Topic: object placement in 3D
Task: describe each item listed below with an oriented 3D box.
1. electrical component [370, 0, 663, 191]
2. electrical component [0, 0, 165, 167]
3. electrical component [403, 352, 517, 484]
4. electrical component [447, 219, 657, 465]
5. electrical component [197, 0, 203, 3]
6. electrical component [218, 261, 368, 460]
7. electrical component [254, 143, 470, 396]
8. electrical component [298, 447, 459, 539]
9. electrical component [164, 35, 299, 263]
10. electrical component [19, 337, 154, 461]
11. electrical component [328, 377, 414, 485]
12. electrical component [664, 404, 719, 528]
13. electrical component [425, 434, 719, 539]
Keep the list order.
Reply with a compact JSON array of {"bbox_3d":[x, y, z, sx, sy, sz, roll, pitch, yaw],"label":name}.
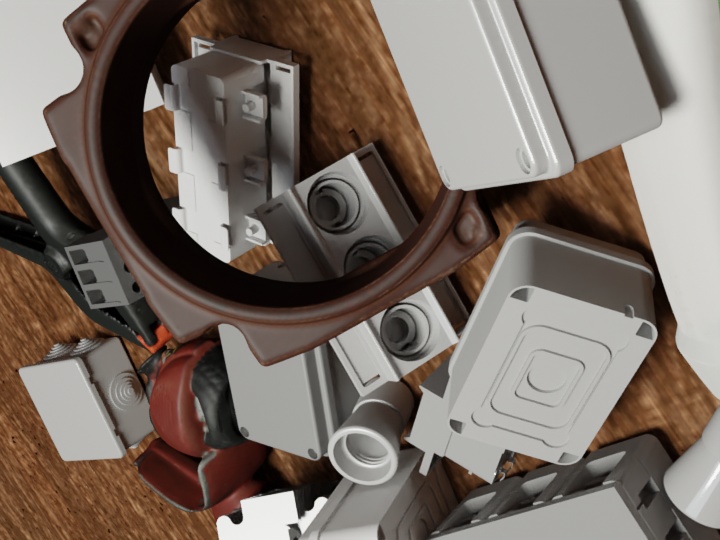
[{"bbox_3d":[0.056,-0.092,0.430,0.108,0.056,0.109,68,168,-7],"label":"electrical component"},{"bbox_3d":[-0.203,-0.172,0.660,0.105,0.060,0.186,-21,103,0],"label":"electrical component"},{"bbox_3d":[0.067,0.090,0.641,0.064,0.042,0.081,28,130,20],"label":"electrical component"},{"bbox_3d":[0.097,0.038,0.558,0.078,0.057,0.113,17,129,-4],"label":"electrical component"},{"bbox_3d":[-0.110,-0.200,0.601,0.108,0.060,0.108,4,97,38],"label":"electrical component"},{"bbox_3d":[-0.043,0.059,0.702,0.078,0.057,0.113,11,120,35],"label":"electrical component"},{"bbox_3d":[0.000,0.000,0.624,0.121,0.079,0.063,60,164,-5],"label":"electrical component"},{"bbox_3d":[0.016,0.169,0.671,0.057,0.113,0.078,-16,104,27],"label":"electrical component"},{"bbox_3d":[-0.077,-0.071,0.652,0.079,0.063,0.121,21,126,29],"label":"electrical component"},{"bbox_3d":[-0.220,0.105,0.880,0.100,0.048,0.099,-12,106,42],"label":"electrical component"},{"bbox_3d":[0.010,0.097,0.674,0.044,0.065,0.044,8,121,14],"label":"electrical component"},{"bbox_3d":[0.188,0.093,0.545,0.044,0.044,0.065,33,126,21],"label":"electrical component"},{"bbox_3d":[0.125,0.161,0.619,0.150,0.062,0.089,-31,93,45],"label":"electrical component"}]
